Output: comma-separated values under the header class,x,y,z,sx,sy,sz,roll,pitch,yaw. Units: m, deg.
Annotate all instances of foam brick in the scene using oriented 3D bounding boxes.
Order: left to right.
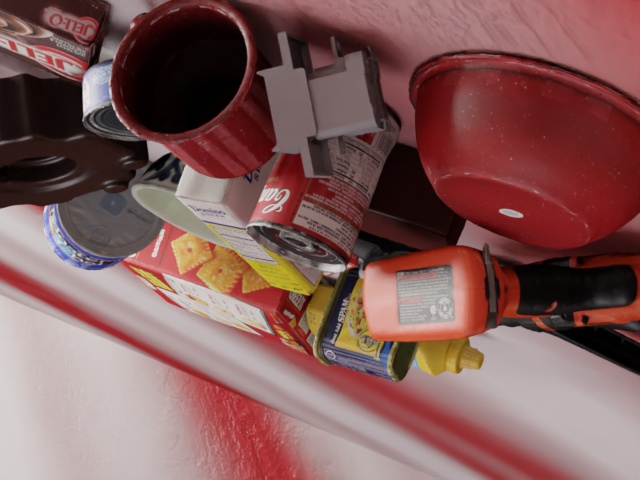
class,x,y,z,sx,sy,sz,roll,pitch,yaw
foam brick,0.062,-0.029,0.728,0.078,0.053,0.051,19,165,18

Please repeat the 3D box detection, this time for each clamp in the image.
class,x,y,z,sx,sy,sz,roll,pitch,yaw
clamp,0.186,0.060,0.885,0.210,0.036,0.164,16,165,32

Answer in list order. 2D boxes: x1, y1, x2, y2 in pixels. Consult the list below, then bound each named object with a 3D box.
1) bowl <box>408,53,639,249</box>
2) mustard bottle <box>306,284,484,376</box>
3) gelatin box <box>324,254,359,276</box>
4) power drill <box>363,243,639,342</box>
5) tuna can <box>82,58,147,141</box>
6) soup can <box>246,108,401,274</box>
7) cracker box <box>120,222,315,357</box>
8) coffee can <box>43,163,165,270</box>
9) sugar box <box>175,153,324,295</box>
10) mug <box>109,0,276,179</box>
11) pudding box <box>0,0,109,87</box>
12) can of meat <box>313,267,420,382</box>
class,x,y,z,sx,sy,sz,roll,pitch,yaw
bowl,0.117,-0.039,0.603,0.162,0.055,0.162,22,166,5
mustard bottle,0.084,0.103,1.152,0.192,0.058,0.096,16,159,24
gelatin box,-0.006,0.001,0.982,0.073,0.030,0.089,27,165,-12
power drill,0.123,0.036,0.723,0.187,0.057,0.185,-1,172,-37
tuna can,-0.119,-0.096,0.731,0.086,0.034,0.086,-4,168,-1
soup can,0.004,-0.039,0.678,0.068,0.102,0.068,21,166,6
cracker box,-0.105,0.047,1.215,0.214,0.072,0.164,18,163,22
coffee can,-0.214,-0.027,1.051,0.102,0.102,0.140,27,165,-15
sugar box,-0.037,-0.034,0.773,0.048,0.093,0.176,10,161,27
mug,-0.074,-0.094,0.649,0.117,0.093,0.081,45,-179,26
pudding box,-0.201,-0.150,0.715,0.113,0.039,0.090,25,166,-10
can of meat,0.053,0.081,1.036,0.084,0.102,0.057,12,161,28
